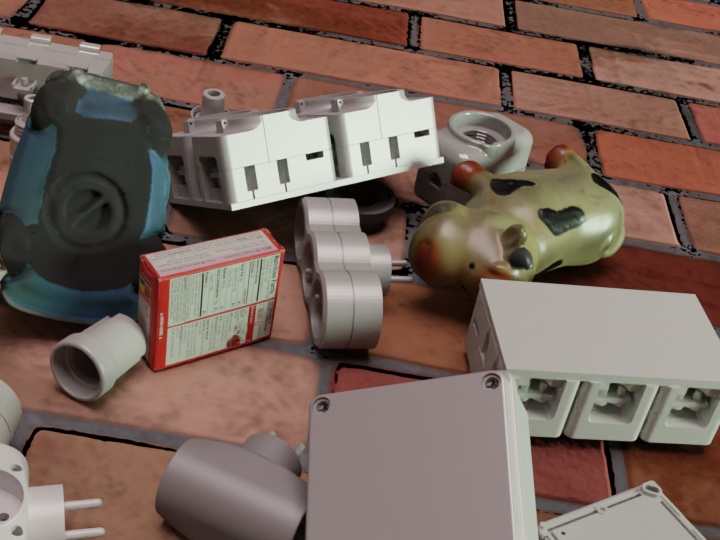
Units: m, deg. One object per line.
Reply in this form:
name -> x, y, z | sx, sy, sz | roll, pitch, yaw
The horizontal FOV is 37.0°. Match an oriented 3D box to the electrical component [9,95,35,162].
electrical component -> -0.247, -0.103, 0.812 | 0.035, 0.061, 0.035 | 7, 35, -5

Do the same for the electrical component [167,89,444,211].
electrical component -> -0.045, -0.096, 0.820 | 0.186, 0.060, 0.105 | -16, 15, -32

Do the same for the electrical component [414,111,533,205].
electrical component -> 0.095, -0.093, 0.890 | 0.095, 0.059, 0.054 | -24, 48, -38

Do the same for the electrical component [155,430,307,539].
electrical component -> -0.057, 0.115, 0.581 | 0.077, 0.043, 0.079 | 21, 37, 14

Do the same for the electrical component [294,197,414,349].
electrical component -> 0.000, 0.000, 0.745 | 0.074, 0.052, 0.138 | 1, 37, -13

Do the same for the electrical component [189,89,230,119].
electrical component -> -0.119, -0.114, 0.860 | 0.048, 0.062, 0.048 | 7, 36, -5

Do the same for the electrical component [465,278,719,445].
electrical component -> 0.150, 0.061, 0.692 | 0.150, 0.061, 0.089 | 4, 36, -9

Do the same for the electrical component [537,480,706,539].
electrical component -> 0.138, 0.159, 0.557 | 0.096, 0.061, 0.061 | -12, 42, -28

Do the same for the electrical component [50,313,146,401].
electrical component -> -0.156, 0.051, 0.647 | 0.040, 0.040, 0.046 | 23, 32, 17

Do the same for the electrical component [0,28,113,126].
electrical component -> -0.264, -0.153, 0.874 | 0.121, 0.063, 0.078 | 9, 36, -2

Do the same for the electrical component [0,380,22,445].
electrical component -> -0.254, 0.067, 0.587 | 0.138, 0.052, 0.073 | 9, 36, -2

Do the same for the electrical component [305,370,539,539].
electrical component -> 0.031, 0.114, 0.537 | 0.109, 0.056, 0.108 | -10, 57, 16

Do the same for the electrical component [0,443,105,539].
electrical component -> -0.168, 0.126, 0.535 | 0.079, 0.044, 0.077 | -2, 38, -17
